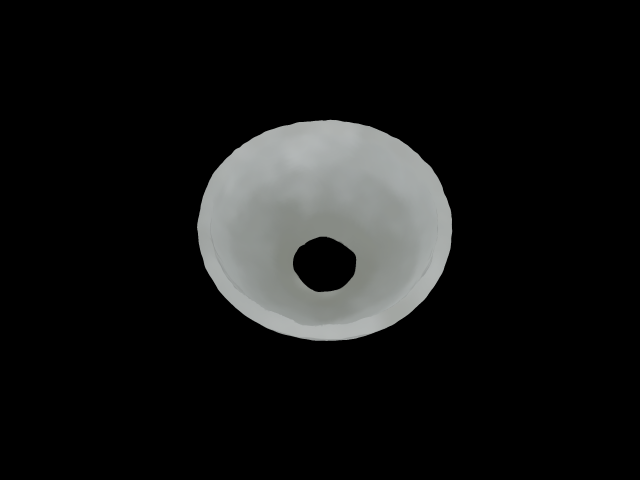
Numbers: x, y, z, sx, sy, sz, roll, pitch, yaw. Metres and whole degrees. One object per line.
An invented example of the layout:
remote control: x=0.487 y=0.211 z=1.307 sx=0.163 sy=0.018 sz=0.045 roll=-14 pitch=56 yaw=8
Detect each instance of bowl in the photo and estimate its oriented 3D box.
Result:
bowl: x=0.004 y=0.001 z=0.400 sx=0.167 sy=0.075 sz=0.167 roll=0 pitch=60 yaw=0
